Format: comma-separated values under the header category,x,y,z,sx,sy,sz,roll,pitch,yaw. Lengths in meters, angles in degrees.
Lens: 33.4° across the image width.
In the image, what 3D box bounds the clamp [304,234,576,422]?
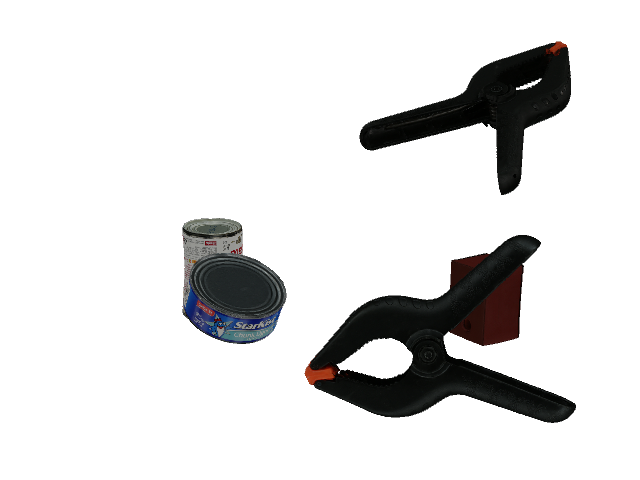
category,x,y,z,sx,sy,sz,roll,pitch,yaw
clamp,0.079,0.079,0.689,0.171,0.120,0.039,-21,-6,12

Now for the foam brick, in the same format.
category,x,y,z,sx,sy,sz,roll,pitch,yaw
foam brick,0.162,0.058,1.053,0.051,0.078,0.053,-11,19,-35

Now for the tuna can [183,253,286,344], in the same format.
category,x,y,z,sx,sy,sz,roll,pitch,yaw
tuna can,-0.075,0.050,0.923,0.086,0.034,0.086,14,34,-9

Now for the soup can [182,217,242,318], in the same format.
category,x,y,z,sx,sy,sz,roll,pitch,yaw
soup can,-0.120,0.032,1.187,0.068,0.102,0.068,1,17,-1

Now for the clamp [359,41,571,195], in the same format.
category,x,y,z,sx,sy,sz,roll,pitch,yaw
clamp,0.161,-0.113,0.936,0.209,0.036,0.165,-33,41,-24
